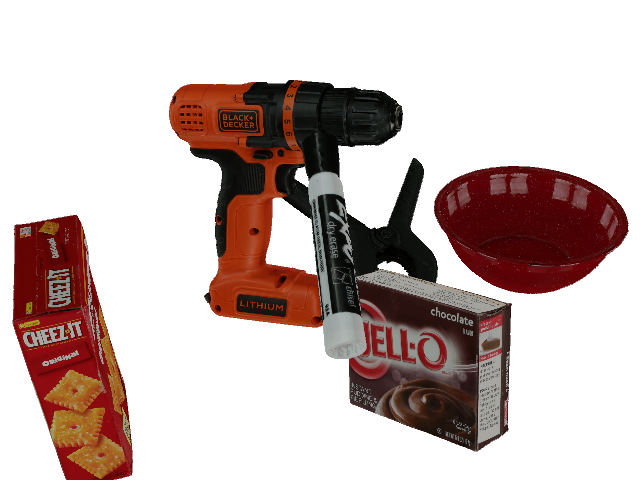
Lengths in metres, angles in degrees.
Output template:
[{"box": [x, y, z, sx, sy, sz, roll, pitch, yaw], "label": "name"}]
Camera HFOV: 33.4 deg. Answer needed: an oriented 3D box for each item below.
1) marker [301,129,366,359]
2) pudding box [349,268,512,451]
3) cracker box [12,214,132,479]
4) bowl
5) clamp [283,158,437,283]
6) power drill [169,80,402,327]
[{"box": [0.005, -0.002, 0.509, 0.020, 0.121, 0.020, -5, -30, -3], "label": "marker"}, {"box": [0.068, 0.073, 0.686, 0.114, 0.090, 0.039, 13, 21, 43], "label": "pudding box"}, {"box": [-0.241, 0.107, 1.043, 0.072, 0.214, 0.164, -12, 35, -8], "label": "cracker box"}, {"box": [0.176, -0.003, 0.911, 0.162, 0.055, 0.162, 0, 33, 0], "label": "bowl"}, {"box": [0.051, 0.002, 1.081, 0.164, 0.210, 0.036, -4, -36, -15], "label": "clamp"}, {"box": [-0.025, -0.030, 0.823, 0.185, 0.188, 0.057, 5, 17, 23], "label": "power drill"}]
